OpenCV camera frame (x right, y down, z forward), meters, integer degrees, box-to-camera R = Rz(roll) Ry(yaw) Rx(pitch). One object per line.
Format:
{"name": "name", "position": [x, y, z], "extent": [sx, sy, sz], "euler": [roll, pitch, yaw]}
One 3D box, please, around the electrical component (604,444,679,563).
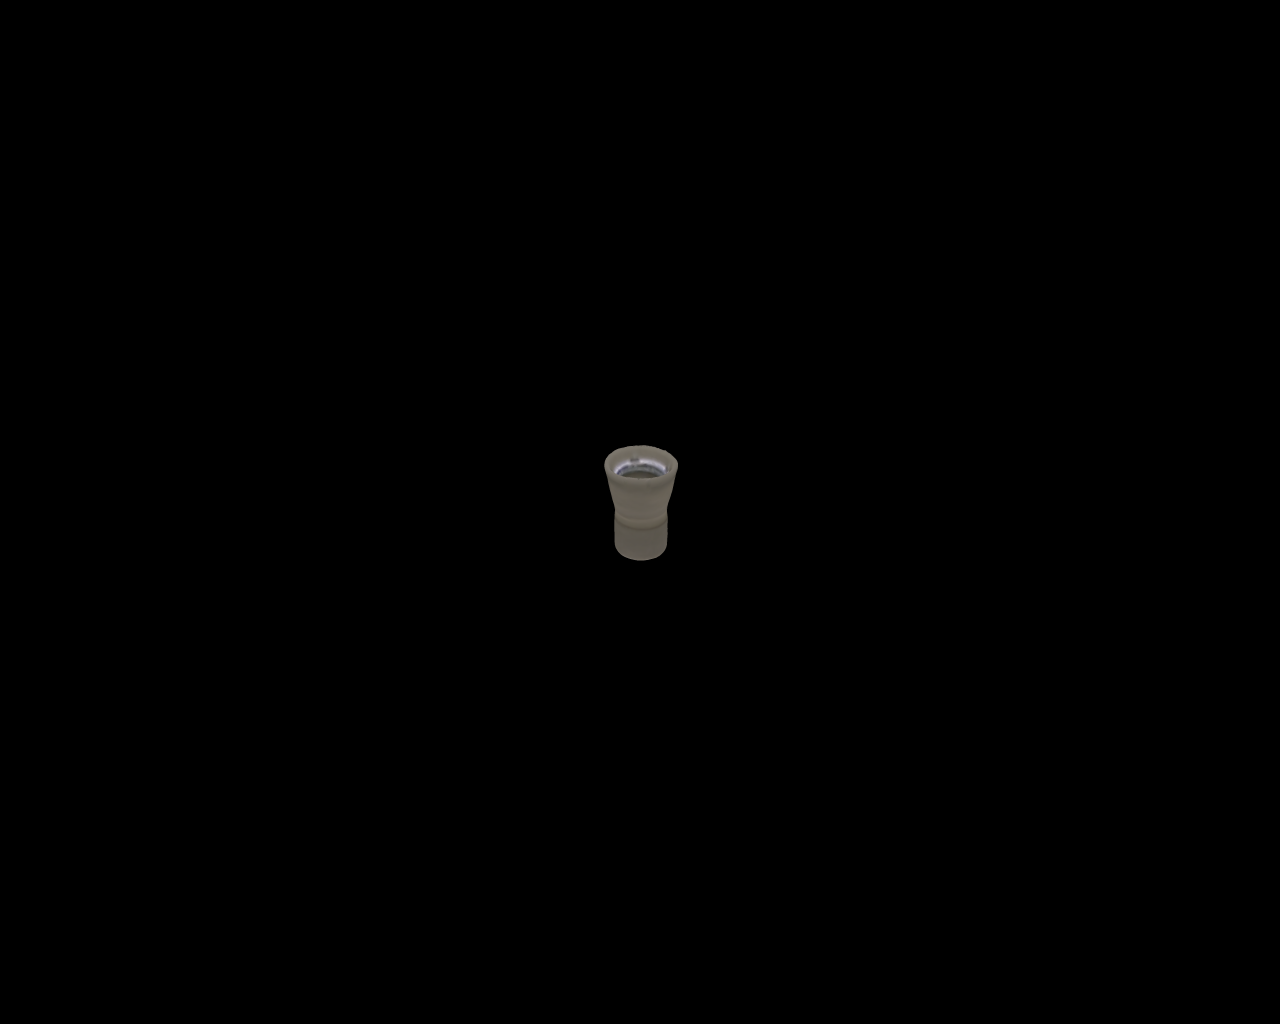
{"name": "electrical component", "position": [0.001, -0.003, 0.650], "extent": [0.044, 0.065, 0.044], "euler": [0, 33, 0]}
